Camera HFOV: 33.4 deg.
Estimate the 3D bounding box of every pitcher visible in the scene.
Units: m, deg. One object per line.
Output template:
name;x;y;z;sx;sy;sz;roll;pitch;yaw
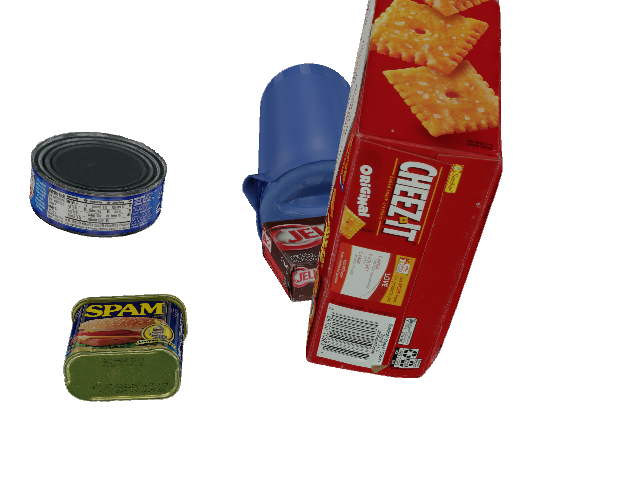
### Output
pitcher;0.005;-0.082;1.113;0.145;0.149;0.243;-21;35;9

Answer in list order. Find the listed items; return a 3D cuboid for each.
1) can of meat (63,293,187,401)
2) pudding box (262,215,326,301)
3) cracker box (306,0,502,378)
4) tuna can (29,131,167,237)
can of meat;-0.167;0.093;0.919;0.102;0.057;0.084;-2;29;-4
pudding box;0.015;0.011;0.894;0.113;0.039;0.090;-5;26;-17
cracker box;0.048;-0.060;0.568;0.072;0.213;0.164;11;-44;0
tuna can;-0.143;-0.037;0.687;0.086;0.034;0.086;9;29;-5
